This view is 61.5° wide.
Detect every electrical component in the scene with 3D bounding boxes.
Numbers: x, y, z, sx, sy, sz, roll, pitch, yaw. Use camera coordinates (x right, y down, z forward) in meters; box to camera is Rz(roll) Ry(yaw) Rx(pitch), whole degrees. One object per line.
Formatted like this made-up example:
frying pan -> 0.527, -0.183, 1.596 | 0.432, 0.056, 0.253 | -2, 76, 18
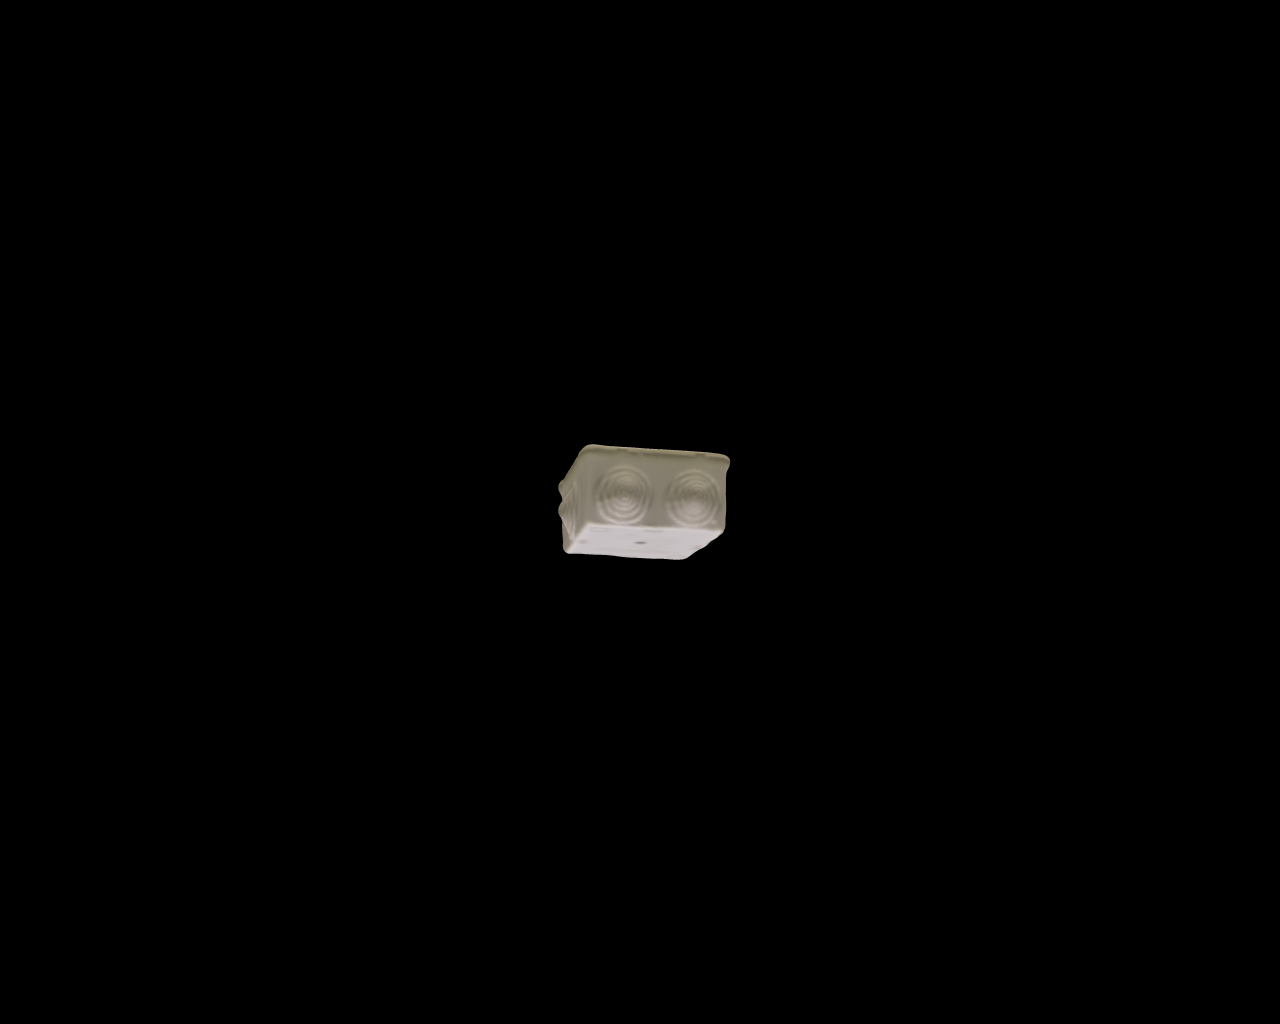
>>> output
electrical component -> 0.001, -0.003, 0.650 | 0.100, 0.048, 0.099 | 4, -15, -14
